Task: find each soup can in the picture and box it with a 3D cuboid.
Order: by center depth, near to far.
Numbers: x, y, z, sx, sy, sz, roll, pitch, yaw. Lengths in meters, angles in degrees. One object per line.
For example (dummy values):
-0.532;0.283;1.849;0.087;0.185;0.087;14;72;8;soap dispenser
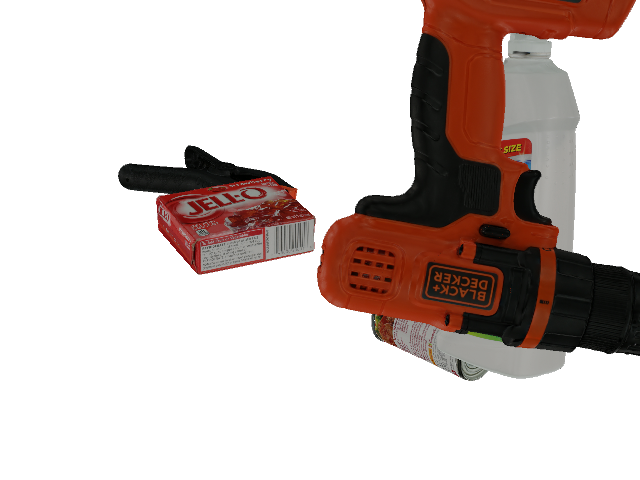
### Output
0.106;0.078;0.968;0.102;0.068;0.068;23;15;39;soup can

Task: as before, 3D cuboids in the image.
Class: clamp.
-0.106;-0.054;1.024;0.172;0.039;0.120;18;29;35;clamp

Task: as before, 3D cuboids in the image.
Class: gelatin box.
-0.058;-0.012;0.726;0.089;0.030;0.073;-11;30;-24;gelatin box

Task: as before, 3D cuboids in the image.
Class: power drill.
0.102;-0.041;0.518;0.184;0.188;0.057;10;2;-3;power drill

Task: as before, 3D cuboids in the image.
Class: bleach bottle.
0.143;-0.030;0.799;0.067;0.251;0.103;-8;16;-36;bleach bottle
